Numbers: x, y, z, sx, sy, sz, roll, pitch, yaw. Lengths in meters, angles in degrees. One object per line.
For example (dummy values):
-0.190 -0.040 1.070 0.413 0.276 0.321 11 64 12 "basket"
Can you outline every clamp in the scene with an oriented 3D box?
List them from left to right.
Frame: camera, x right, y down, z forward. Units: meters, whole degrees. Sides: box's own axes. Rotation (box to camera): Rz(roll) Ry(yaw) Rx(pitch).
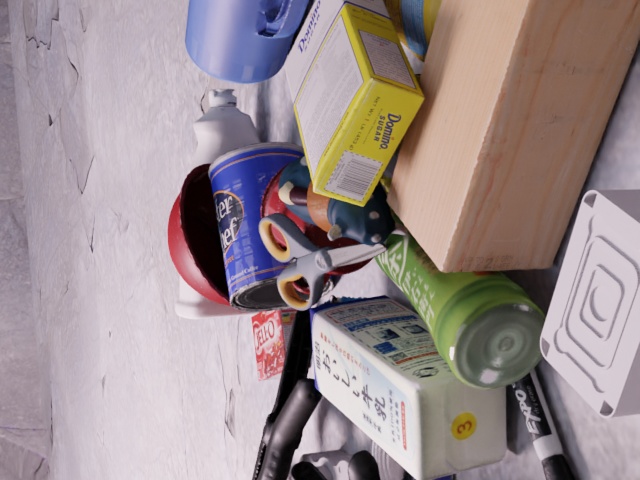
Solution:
-0.035 0.177 1.042 0.164 0.036 0.210 -88 15 -63 "clamp"
0.035 0.251 0.888 0.120 0.039 0.171 -11 101 63 "clamp"

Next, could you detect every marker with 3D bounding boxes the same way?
0.146 0.117 0.718 0.020 0.020 0.121 122 140 -52 "marker"

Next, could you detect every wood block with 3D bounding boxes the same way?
0.121 -0.090 0.670 0.091 0.090 0.206 -122 38 -49 "wood block"

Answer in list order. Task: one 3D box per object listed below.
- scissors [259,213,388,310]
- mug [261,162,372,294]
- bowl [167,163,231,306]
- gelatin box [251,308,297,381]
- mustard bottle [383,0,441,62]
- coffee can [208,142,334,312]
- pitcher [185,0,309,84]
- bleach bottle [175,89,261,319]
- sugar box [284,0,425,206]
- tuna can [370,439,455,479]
-0.006 0.001 0.859 0.096 0.016 0.202 60 154 10 "scissors"
0.002 -0.008 0.944 0.082 0.093 0.117 35 107 56 "mug"
-0.106 0.005 1.105 0.055 0.161 0.162 -24 66 31 "bowl"
-0.045 0.109 1.138 0.089 0.030 0.073 149 117 -63 "gelatin box"
0.083 -0.180 0.786 0.192 0.058 0.096 -132 35 -56 "mustard bottle"
-0.049 -0.012 1.048 0.103 0.102 0.140 134 130 -59 "coffee can"
-0.059 -0.264 1.028 0.243 0.145 0.149 109 -172 -47 "pitcher"
-0.113 -0.042 1.190 0.068 0.102 0.251 6 99 62 "bleach bottle"
0.019 -0.112 0.751 0.176 0.048 0.093 -99 32 -53 "sugar box"
0.074 0.182 0.870 0.086 0.033 0.086 178 90 -66 "tuna can"
